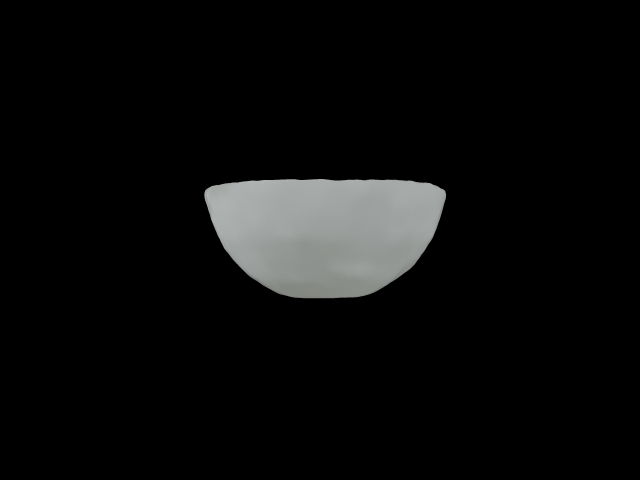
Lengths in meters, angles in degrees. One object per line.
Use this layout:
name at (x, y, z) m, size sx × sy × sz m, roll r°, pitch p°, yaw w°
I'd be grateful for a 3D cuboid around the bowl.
bowl at (0.004, 0.001, 0.400) m, size 0.167 × 0.075 × 0.167 m, roll 0°, pitch 0°, yaw 0°
